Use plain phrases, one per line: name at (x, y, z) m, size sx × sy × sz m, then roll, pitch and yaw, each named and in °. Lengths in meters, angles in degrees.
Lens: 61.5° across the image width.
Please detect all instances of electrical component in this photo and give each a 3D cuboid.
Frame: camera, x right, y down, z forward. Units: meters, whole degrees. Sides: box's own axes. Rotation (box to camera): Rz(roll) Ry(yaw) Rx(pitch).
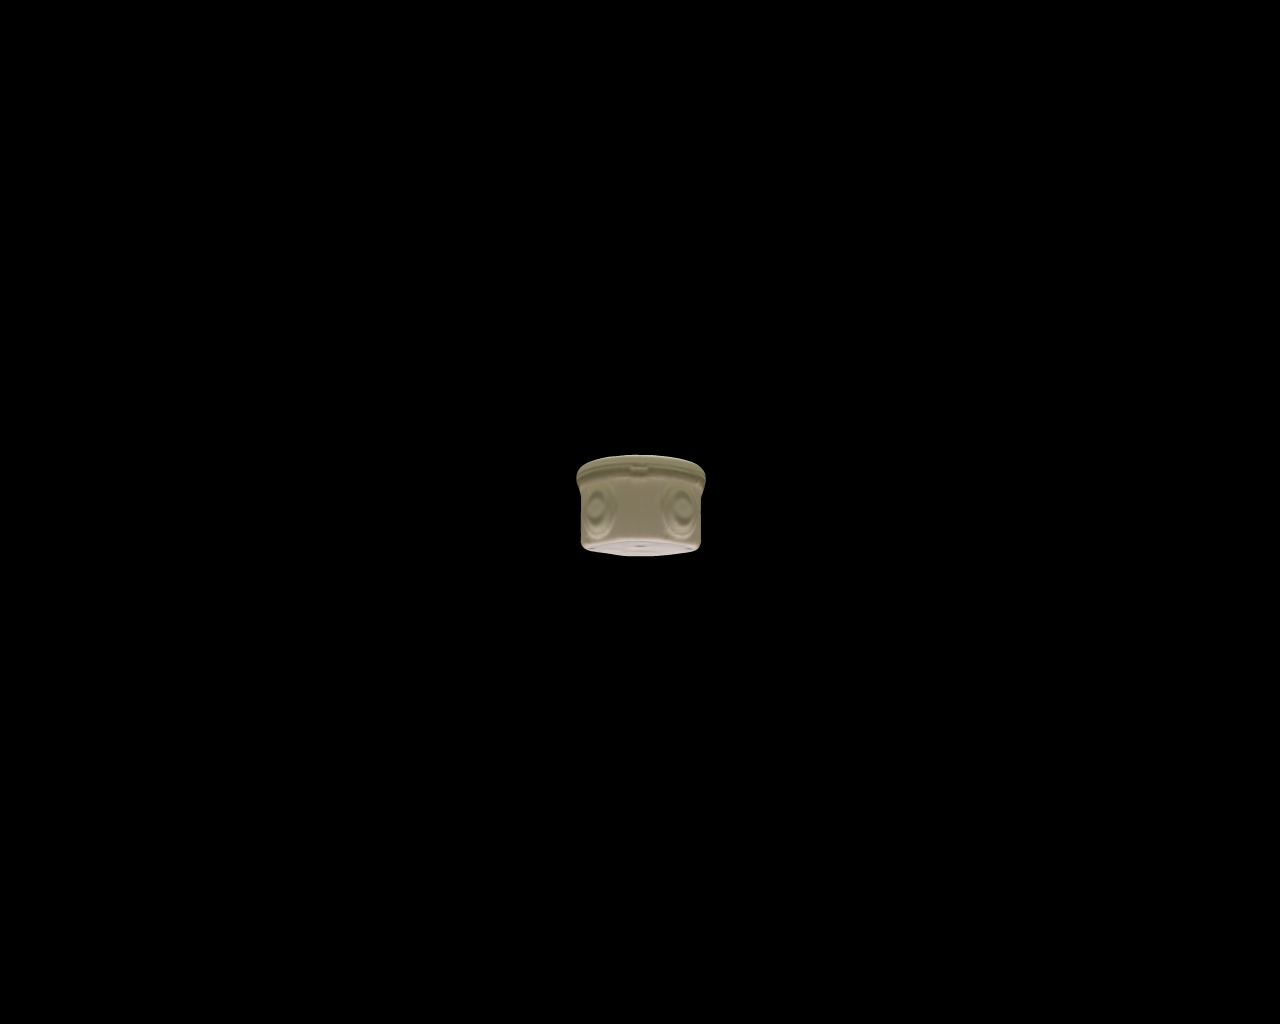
electrical component at (0.001, -0.003, 0.650) m, size 0.080 × 0.051 × 0.080 m, roll 0°, pitch -11°, yaw 0°
